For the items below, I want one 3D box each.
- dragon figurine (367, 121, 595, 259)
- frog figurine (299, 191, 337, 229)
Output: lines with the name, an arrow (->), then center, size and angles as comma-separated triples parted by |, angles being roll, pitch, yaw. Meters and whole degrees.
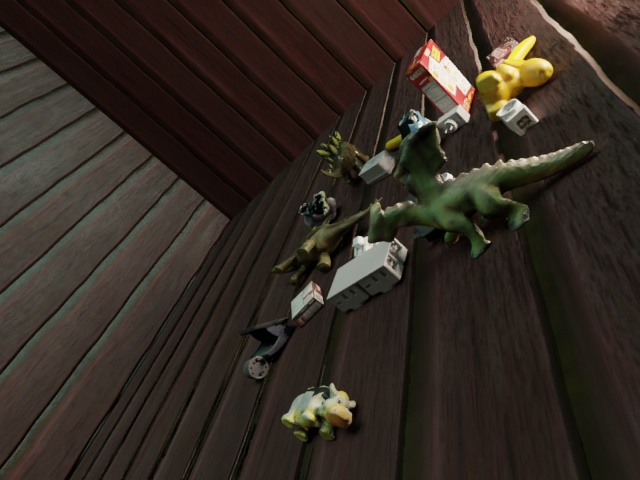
dragon figurine -> 0.251, -0.110, 0.942 | 0.405, 0.241, 0.124 | -44, 10, 24
frog figurine -> 0.006, -0.093, 1.857 | 0.138, 0.123, 0.157 | -59, -20, -8
